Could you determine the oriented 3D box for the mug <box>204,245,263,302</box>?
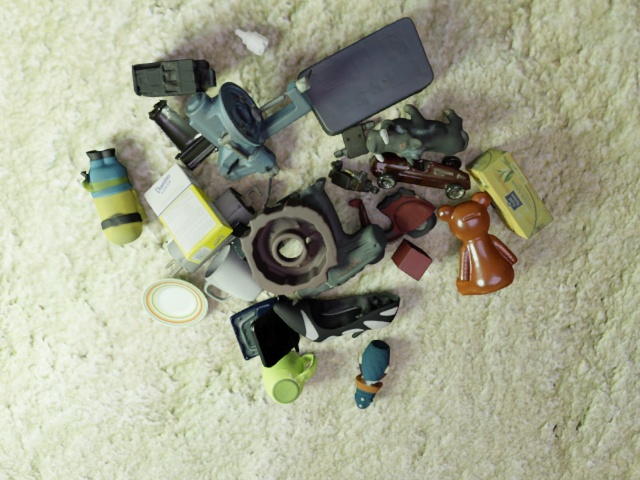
[{"bbox_3d":[-0.169,0.081,1.064,0.107,0.081,0.109,36,98,-19],"label":"mug"}]

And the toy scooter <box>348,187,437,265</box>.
[{"bbox_3d":[0.131,-0.045,1.062,0.184,0.075,0.135,-32,103,8],"label":"toy scooter"}]

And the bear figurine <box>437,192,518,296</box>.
[{"bbox_3d":[0.310,0.010,1.082,0.120,0.132,0.196,-25,86,0],"label":"bear figurine"}]

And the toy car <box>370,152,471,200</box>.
[{"bbox_3d":[0.196,-0.133,1.034,0.202,0.089,0.053,8,141,-5],"label":"toy car"}]

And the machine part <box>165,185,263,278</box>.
[{"bbox_3d":[-0.209,-0.020,1.037,0.243,0.079,0.079,-43,103,6],"label":"machine part"}]

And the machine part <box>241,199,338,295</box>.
[{"bbox_3d":[-0.053,0.012,0.973,0.179,0.056,0.179,1,112,1],"label":"machine part"}]

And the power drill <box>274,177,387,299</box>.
[{"bbox_3d":[-0.002,-0.003,1.040,0.232,0.086,0.207,-28,94,31],"label":"power drill"}]

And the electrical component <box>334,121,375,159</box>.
[{"bbox_3d":[0.067,-0.193,1.045,0.094,0.021,0.063,-19,104,1],"label":"electrical component"}]

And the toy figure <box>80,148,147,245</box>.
[{"bbox_3d":[-0.388,-0.079,1.001,0.082,0.089,0.180,-9,107,5],"label":"toy figure"}]

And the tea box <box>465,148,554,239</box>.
[{"bbox_3d":[0.370,-0.093,1.056,0.068,0.098,0.169,-39,102,4],"label":"tea box"}]

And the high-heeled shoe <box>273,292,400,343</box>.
[{"bbox_3d":[0.042,0.135,1.071,0.248,0.086,0.145,21,124,-34],"label":"high-heeled shoe"}]

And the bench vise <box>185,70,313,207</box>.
[{"bbox_3d":[-0.103,-0.199,0.940,0.241,0.129,0.223,-26,127,25],"label":"bench vise"}]

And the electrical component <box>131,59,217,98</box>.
[{"bbox_3d":[-0.253,-0.284,0.949,0.134,0.115,0.058,-5,106,-2],"label":"electrical component"}]

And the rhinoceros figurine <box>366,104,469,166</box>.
[{"bbox_3d":[0.180,-0.189,1.003,0.190,0.073,0.112,-2,60,-11],"label":"rhinoceros figurine"}]

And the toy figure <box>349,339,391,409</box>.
[{"bbox_3d":[0.111,0.290,1.148,0.058,0.064,0.154,-2,114,-43],"label":"toy figure"}]

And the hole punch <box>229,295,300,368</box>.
[{"bbox_3d":[-0.111,0.184,1.094,0.116,0.092,0.142,-32,111,-42],"label":"hole punch"}]

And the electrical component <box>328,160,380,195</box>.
[{"bbox_3d":[0.060,-0.120,1.028,0.078,0.102,0.045,4,109,-31],"label":"electrical component"}]

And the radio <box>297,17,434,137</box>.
[{"bbox_3d":[0.085,-0.294,0.988,0.230,0.073,0.131,-27,96,4],"label":"radio"}]

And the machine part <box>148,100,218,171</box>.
[{"bbox_3d":[-0.261,-0.197,1.002,0.084,0.039,0.138,-35,119,8],"label":"machine part"}]

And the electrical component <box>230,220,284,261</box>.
[{"bbox_3d":[-0.128,0.001,1.029,0.075,0.119,0.048,-39,65,3],"label":"electrical component"}]
